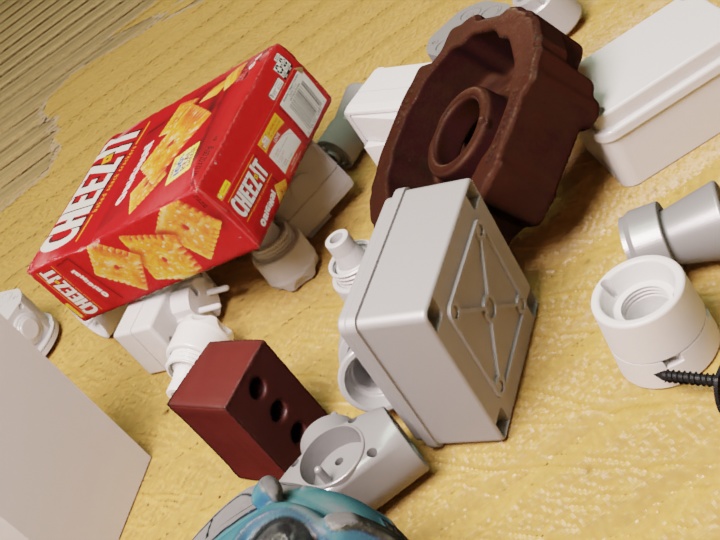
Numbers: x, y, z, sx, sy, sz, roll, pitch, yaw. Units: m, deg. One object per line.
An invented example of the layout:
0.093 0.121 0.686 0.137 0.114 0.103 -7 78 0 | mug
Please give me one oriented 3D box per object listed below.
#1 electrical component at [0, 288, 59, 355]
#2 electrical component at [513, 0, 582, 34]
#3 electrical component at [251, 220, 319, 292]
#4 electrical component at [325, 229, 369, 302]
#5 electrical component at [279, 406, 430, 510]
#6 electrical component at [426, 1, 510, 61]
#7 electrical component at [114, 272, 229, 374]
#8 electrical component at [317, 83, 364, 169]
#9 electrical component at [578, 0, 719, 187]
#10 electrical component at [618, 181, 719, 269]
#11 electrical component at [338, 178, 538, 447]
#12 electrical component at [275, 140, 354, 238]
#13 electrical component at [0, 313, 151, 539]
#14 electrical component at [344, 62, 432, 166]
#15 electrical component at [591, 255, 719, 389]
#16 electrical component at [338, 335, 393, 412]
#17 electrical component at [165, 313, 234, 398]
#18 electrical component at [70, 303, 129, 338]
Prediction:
-0.310 0.059 0.943 0.080 0.051 0.080 -24 35 18 | electrical component
0.140 -0.214 0.846 0.040 0.078 0.040 -37 31 27 | electrical component
-0.062 -0.017 0.796 0.043 0.062 0.043 -24 35 18 | electrical component
0.000 0.000 0.717 0.043 0.062 0.043 -25 35 18 | electrical component
-0.011 0.108 0.609 0.077 0.044 0.079 -37 32 -1 | electrical component
0.097 -0.171 0.852 0.080 0.051 0.080 -24 35 18 | electrical component
-0.132 0.028 0.820 0.076 0.047 0.083 -15 39 30 | electrical component
-0.007 -0.117 0.891 0.044 0.044 0.065 5 56 46 | electrical component
0.192 -0.117 0.689 0.113 0.057 0.078 -33 33 6 | electrical component
0.176 -0.019 0.593 0.055 0.045 0.045 -20 36 24 | electrical component
0.048 0.024 0.600 0.056 0.108 0.108 -9 42 31 | electrical component
-0.055 -0.072 0.858 0.061 0.061 0.096 -48 30 -2 | electrical component
-0.227 0.111 0.675 0.060 0.186 0.105 -16 38 29 | electrical component
0.044 -0.116 0.821 0.096 0.061 0.061 4 50 45 | electrical component
0.152 0.026 0.557 0.055 0.047 0.055 -24 35 18 | electrical component
0.009 0.054 0.648 0.045 0.045 0.055 -31 17 10 | electrical component
-0.118 0.065 0.764 0.043 0.043 0.062 -12 42 34 | electrical component
-0.203 0.013 0.908 0.043 0.043 0.081 8 53 48 | electrical component
